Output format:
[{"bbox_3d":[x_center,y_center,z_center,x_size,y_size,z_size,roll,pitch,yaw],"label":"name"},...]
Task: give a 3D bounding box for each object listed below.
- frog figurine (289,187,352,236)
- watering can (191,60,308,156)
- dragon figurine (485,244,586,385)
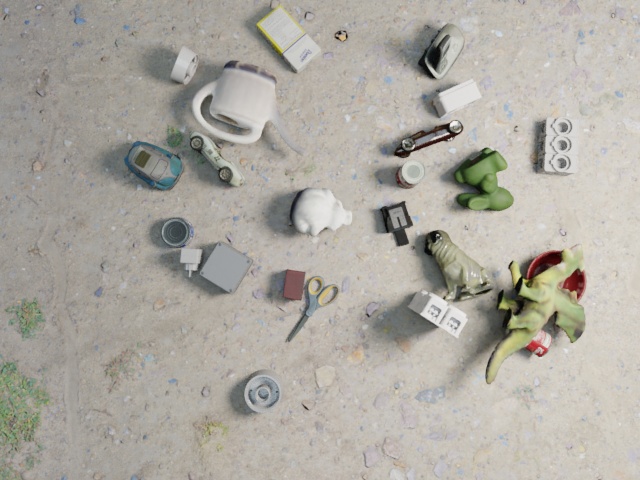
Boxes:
[{"bbox_3d":[0.004,-0.070,1.386,0.160,0.120,0.140,20,67,12],"label":"frog figurine"},{"bbox_3d":[-0.174,-0.363,1.412,0.348,0.103,0.225,17,85,2],"label":"watering can"},{"bbox_3d":[0.579,0.197,1.324,0.242,0.122,0.411,18,88,-6],"label":"dragon figurine"}]
